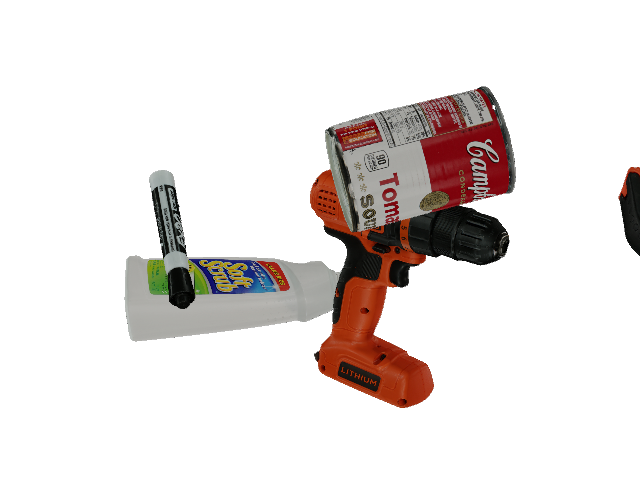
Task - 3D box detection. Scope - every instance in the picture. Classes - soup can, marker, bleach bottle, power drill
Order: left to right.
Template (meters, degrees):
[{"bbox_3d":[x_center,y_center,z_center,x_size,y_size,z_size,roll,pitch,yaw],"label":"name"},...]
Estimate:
[{"bbox_3d":[-0.108,-0.001,0.779,0.020,0.121,0.020,-10,-37,-8],"label":"marker"},{"bbox_3d":[-0.087,0.055,1.184,0.250,0.068,0.102,-5,36,-5],"label":"bleach bottle"},{"bbox_3d":[0.067,0.043,0.908,0.185,0.188,0.057,20,24,35],"label":"power drill"},{"bbox_3d":[0.060,-0.049,0.654,0.102,0.068,0.068,-15,1,-3],"label":"soup can"}]

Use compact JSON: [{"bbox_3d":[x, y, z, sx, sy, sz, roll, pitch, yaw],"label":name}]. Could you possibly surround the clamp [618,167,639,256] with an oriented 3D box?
[{"bbox_3d":[0.267,0.011,0.701,0.120,0.039,0.171,-4,45,-24],"label":"clamp"}]
